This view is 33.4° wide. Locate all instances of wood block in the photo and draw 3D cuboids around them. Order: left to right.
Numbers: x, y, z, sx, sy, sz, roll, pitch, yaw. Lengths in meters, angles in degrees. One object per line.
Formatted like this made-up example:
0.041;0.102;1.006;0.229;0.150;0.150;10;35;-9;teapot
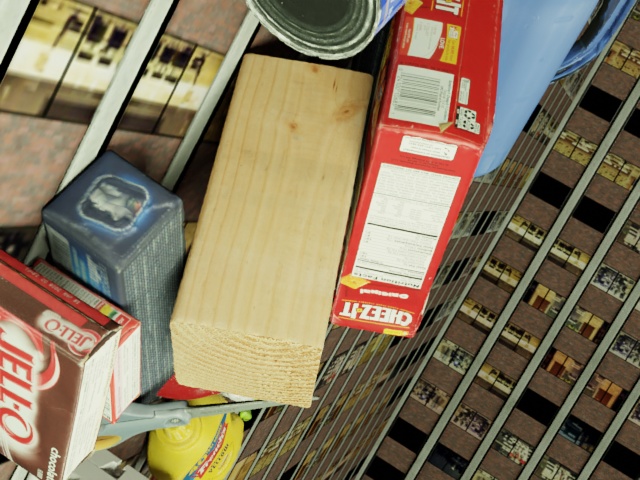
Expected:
-0.028;-0.009;0.690;0.091;0.090;0.206;98;3;-59;wood block

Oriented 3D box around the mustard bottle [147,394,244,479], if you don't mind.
-0.121;0.189;1.010;0.096;0.058;0.191;-56;166;-14;mustard bottle

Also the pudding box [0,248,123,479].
-0.155;0.067;0.555;0.039;0.090;0.114;-46;162;-45;pudding box

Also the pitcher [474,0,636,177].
0.153;-0.165;0.888;0.144;0.149;0.243;-48;165;-36;pitcher

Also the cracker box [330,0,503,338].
0.065;-0.058;0.734;0.214;0.072;0.164;101;0;-52;cracker box

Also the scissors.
-0.109;0.108;0.692;0.096;0.202;0.016;59;19;-56;scissors

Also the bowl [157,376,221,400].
-0.086;0.077;0.901;0.162;0.055;0.162;-53;165;-22;bowl

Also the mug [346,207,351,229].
-0.006;0.001;0.964;0.093;0.081;0.117;-56;166;-12;mug

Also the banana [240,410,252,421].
-0.039;0.088;1.086;0.070;0.037;0.198;19;-97;59;banana

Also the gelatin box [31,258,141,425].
-0.141;0.060;0.626;0.030;0.073;0.089;-50;164;-33;gelatin box

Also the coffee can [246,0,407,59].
0.027;-0.188;0.632;0.140;0.103;0.103;-50;164;-32;coffee can
